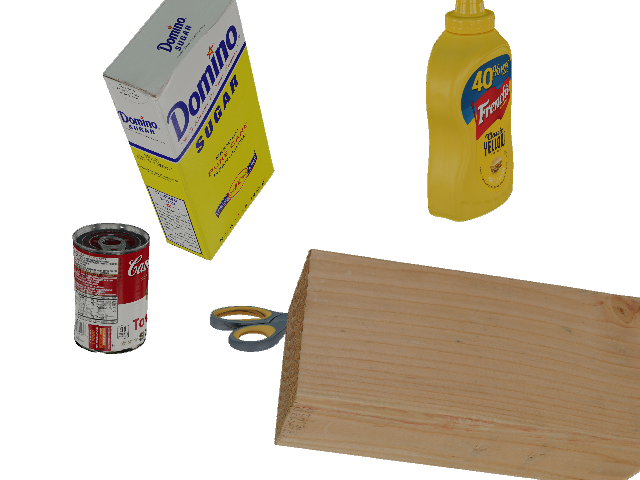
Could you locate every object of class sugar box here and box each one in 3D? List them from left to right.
[{"bbox_3d":[-0.080,-0.074,0.705,0.048,0.093,0.176,23,-28,18],"label":"sugar box"}]

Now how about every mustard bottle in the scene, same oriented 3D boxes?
[{"bbox_3d":[0.128,-0.119,0.911,0.058,0.192,0.096,17,32,39],"label":"mustard bottle"}]

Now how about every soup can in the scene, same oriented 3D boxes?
[{"bbox_3d":[-0.190,0.043,0.966,0.068,0.102,0.068,4,21,-2],"label":"soup can"}]

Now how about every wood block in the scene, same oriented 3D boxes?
[{"bbox_3d":[0.084,0.077,0.616,0.206,0.091,0.090,8,-29,-6],"label":"wood block"}]

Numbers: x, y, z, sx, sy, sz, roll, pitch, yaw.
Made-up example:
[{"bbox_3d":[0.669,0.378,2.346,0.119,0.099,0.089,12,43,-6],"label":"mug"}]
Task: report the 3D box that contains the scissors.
[{"bbox_3d":[-0.024,0.098,1.208,0.201,0.016,0.096,2,25,-8],"label":"scissors"}]
